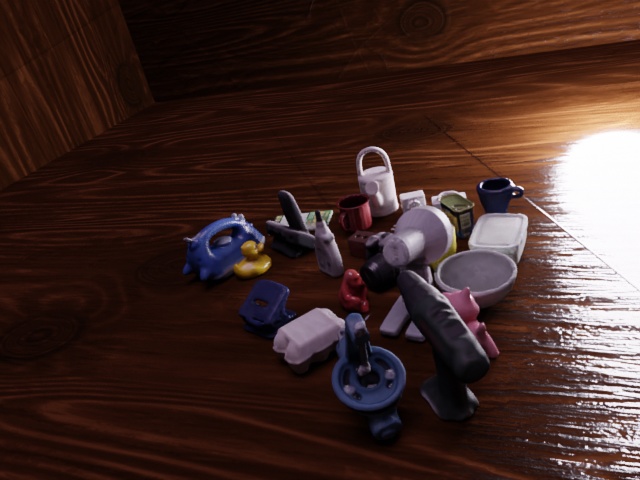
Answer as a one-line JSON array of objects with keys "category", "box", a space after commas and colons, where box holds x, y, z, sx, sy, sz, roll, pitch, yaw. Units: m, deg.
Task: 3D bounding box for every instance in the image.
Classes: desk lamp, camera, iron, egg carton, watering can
[{"category": "desk lamp", "box": [0.192, 0.059, 1.162, 0.117, 0.214, 0.204, 4, 33, 30]}, {"category": "camera", "box": [0.148, 0.043, 1.334, 0.137, 0.101, 0.142, -31, 32, -29]}, {"category": "iron", "box": [-0.258, 0.002, 1.549, 0.118, 0.142, 0.259, 12, 37, 40]}, {"category": "egg carton", "box": [-0.016, 0.199, 1.154, 0.150, 0.069, 0.107, -27, 31, -24]}, {"category": "watering can", "box": [0.159, -0.168, 1.615, 0.101, 0.194, 0.172, -16, 28, -4]}]

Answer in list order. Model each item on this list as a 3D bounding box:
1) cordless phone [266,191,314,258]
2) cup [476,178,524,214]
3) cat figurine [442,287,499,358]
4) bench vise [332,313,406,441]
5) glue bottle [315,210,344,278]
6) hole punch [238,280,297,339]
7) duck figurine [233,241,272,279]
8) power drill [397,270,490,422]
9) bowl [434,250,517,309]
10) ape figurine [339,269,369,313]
[{"category": "cordless phone", "box": [-0.090, -0.058, 1.538, 0.094, 0.185, 0.147, -34, 34, -33]}, {"category": "cup", "box": [0.462, -0.100, 1.460, 0.117, 0.095, 0.092, 7, 35, 35]}, {"category": "cat figurine", "box": [0.275, 0.147, 1.066, 0.067, 0.118, 0.127, -18, 28, -7]}, {"category": "bench vise", "box": [0.056, 0.200, 0.959, 0.122, 0.220, 0.206, -27, 31, -24]}, {"category": "glue bottle", "box": [0.013, 0.005, 1.387, 0.037, 0.173, 0.077, -29, 31, -25]}, {"category": "hole punch", "box": [-0.120, 0.151, 1.266, 0.108, 0.091, 0.101, 11, 37, 38]}, {"category": "duck figurine", "box": [-0.182, 0.045, 1.495, 0.105, 0.086, 0.077, -28, 31, -24]}, {"category": "power drill", "box": [0.197, 0.181, 0.941, 0.076, 0.209, 0.229, -20, 29, -12]}, {"category": "bowl", "box": [0.324, 0.093, 1.190, 0.167, 0.075, 0.167, -11, 28, 6]}, {"category": "ape figurine", "box": [0.074, 0.107, 1.258, 0.075, 0.092, 0.078, 9, 36, 36]}]
